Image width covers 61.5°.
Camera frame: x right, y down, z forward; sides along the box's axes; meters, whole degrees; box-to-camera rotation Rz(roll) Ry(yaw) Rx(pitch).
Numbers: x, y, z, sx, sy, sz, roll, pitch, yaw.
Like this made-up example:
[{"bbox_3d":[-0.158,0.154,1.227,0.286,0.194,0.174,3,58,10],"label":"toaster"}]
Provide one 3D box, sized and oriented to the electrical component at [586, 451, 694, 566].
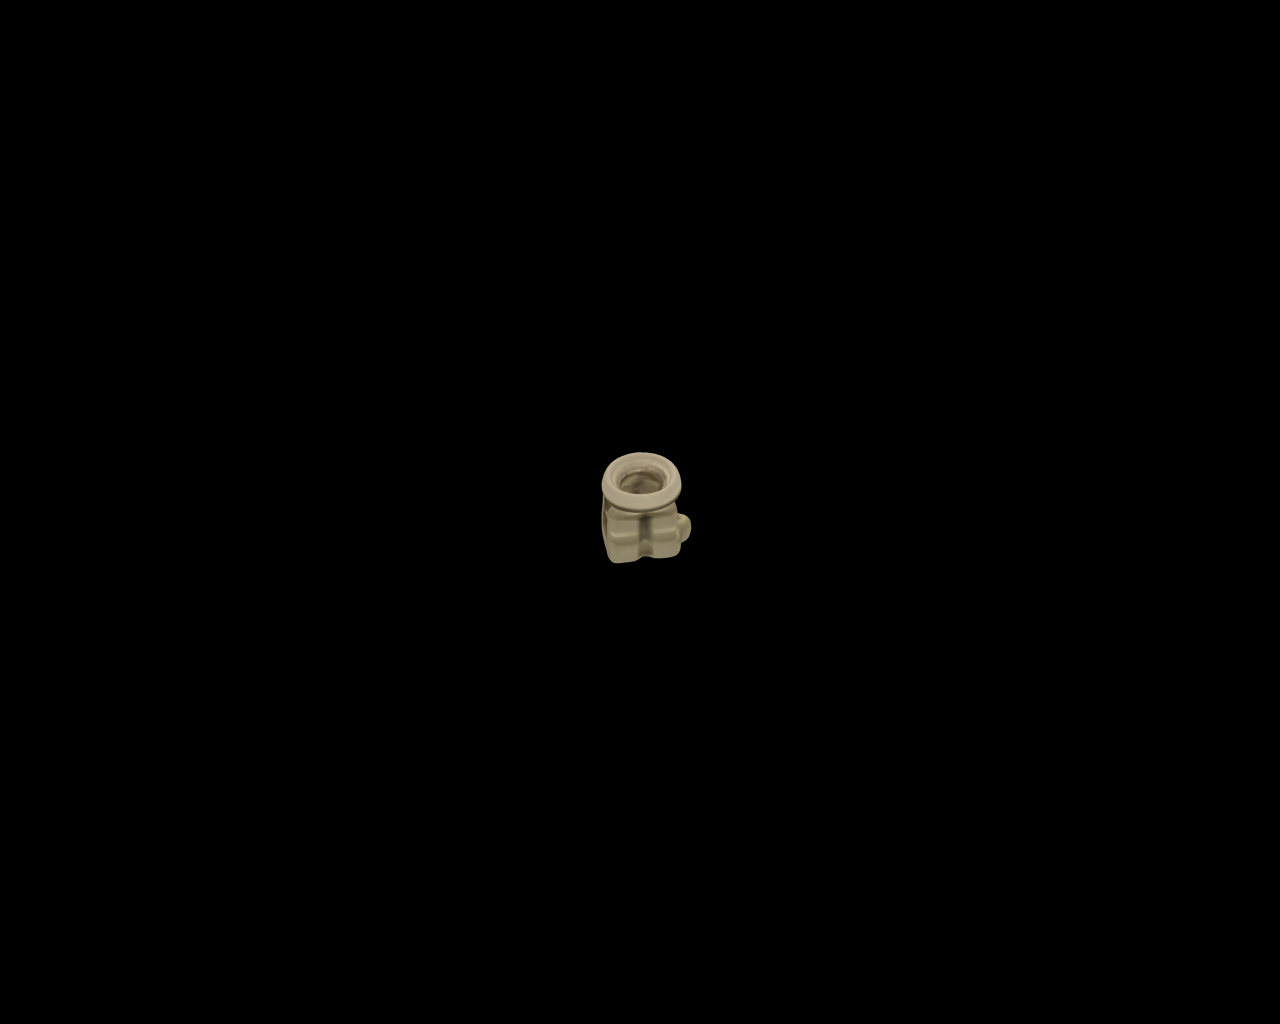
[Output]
[{"bbox_3d":[0.001,-0.003,0.650,0.066,0.055,0.048,-7,39,-9],"label":"electrical component"}]
